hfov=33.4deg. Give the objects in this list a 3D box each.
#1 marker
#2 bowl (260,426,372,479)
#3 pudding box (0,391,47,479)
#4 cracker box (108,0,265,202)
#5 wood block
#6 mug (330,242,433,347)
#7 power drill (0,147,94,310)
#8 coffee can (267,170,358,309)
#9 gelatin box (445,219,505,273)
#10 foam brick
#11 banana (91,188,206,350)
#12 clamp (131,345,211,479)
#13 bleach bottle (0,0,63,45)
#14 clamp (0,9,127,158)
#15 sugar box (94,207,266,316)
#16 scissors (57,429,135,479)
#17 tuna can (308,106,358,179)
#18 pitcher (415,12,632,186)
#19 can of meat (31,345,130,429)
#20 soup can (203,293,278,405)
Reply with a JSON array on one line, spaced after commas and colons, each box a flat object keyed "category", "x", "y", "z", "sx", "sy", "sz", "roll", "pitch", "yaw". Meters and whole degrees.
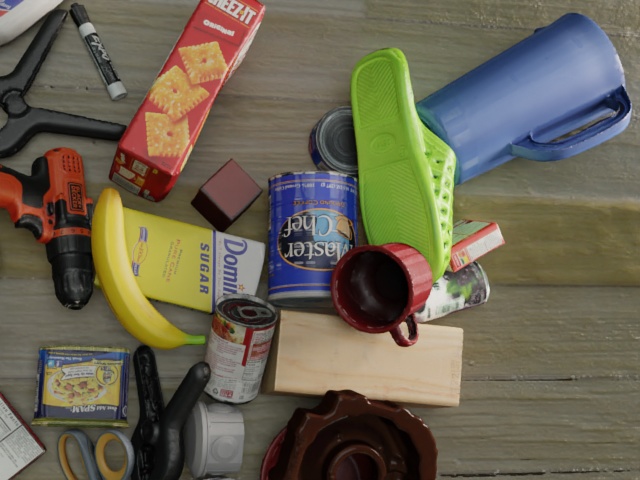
[{"category": "marker", "x": -0.256, "y": -0.218, "z": 1.224, "sx": 0.020, "sy": 0.020, "sz": 0.121, "roll": -26, "pitch": 86, "yaw": -16}, {"category": "bowl", "x": 0.008, "y": 0.267, "z": 1.176, "sx": 0.162, "sy": 0.055, "sz": 0.162, "roll": 2, "pitch": 79, "yaw": -12}, {"category": "pudding box", "x": -0.357, "y": 0.221, "z": 1.112, "sx": 0.113, "sy": 0.039, "sz": 0.090, "roll": -38, "pitch": 90, "yaw": -18}, {"category": "cracker box", "x": -0.146, "y": -0.156, "z": 1.163, "sx": 0.072, "sy": 0.164, "sz": 0.213, "roll": 30, "pitch": 75, "yaw": -8}, {"category": "wood block", "x": 0.046, "y": 0.135, "z": 1.191, "sx": 0.206, "sy": 0.091, "sz": 0.090, "roll": 7, "pitch": 79, "yaw": -11}, {"category": "mug", "x": 0.074, "y": 0.057, "z": 1.127, "sx": 0.093, "sy": 0.081, "sz": 0.117, "roll": -28, "pitch": 84, "yaw": 26}, {"category": "power drill", "x": -0.323, "y": -0.020, "z": 1.111, "sx": 0.187, "sy": 0.057, "sz": 0.184, "roll": 9, "pitch": 61, "yaw": -42}, {"category": "coffee can", "x": -0.008, "y": 0.001, "z": 1.197, "sx": 0.102, "sy": 0.103, "sz": 0.140, "roll": 2, "pitch": 79, "yaw": -13}, {"category": "gelatin box", "x": 0.160, "y": 0.006, "z": 1.241, "sx": 0.073, "sy": 0.089, "sz": 0.030, "roll": -28, "pitch": 103, "yaw": -16}, {"category": "foam brick", "x": -0.105, "y": -0.048, "z": 1.197, "sx": 0.053, "sy": 0.078, "sz": 0.051, "roll": 45, "pitch": 73, "yaw": -3}, {"category": "banana", "x": -0.200, "y": 0.043, "z": 1.136, "sx": 0.069, "sy": 0.037, "sz": 0.198, "roll": -32, "pitch": 96, "yaw": -24}, {"category": "clamp", "x": -0.176, "y": 0.196, "z": 1.141, "sx": 0.039, "sy": 0.120, "sz": 0.171, "roll": 15, "pitch": 94, "yaw": -39}, {"category": "bleach bottle", "x": -0.347, "y": -0.271, "z": 1.192, "sx": 0.102, "sy": 0.068, "sz": 0.250, "roll": 39, "pitch": 76, "yaw": -2}, {"category": "clamp", "x": -0.337, "y": -0.159, "z": 1.186, "sx": 0.209, "sy": 0.036, "sz": 0.164, "roll": -20, "pitch": 85, "yaw": -15}, {"category": "sugar box", "x": -0.155, "y": 0.028, "z": 1.187, "sx": 0.176, "sy": 0.048, "sz": 0.093, "roll": 13, "pitch": 81, "yaw": -8}, {"category": "scissors", "x": -0.210, "y": 0.284, "z": 1.121, "sx": 0.096, "sy": 0.016, "sz": 0.202, "roll": -30, "pitch": 87, "yaw": 21}, {"category": "tuna can", "x": 0.031, "y": -0.114, "z": 1.263, "sx": 0.086, "sy": 0.034, "sz": 0.086, "roll": 2, "pitch": 80, "yaw": -13}, {"category": "pitcher", "x": 0.235, "y": -0.156, "z": 1.264, "sx": 0.242, "sy": 0.149, "sz": 0.145, "roll": -29, "pitch": 100, "yaw": -13}, {"category": "can of meat", "x": -0.253, "y": 0.157, "z": 1.137, "sx": 0.102, "sy": 0.057, "sz": 0.084, "roll": 3, "pitch": 78, "yaw": -12}, {"category": "soup can", "x": -0.089, "y": 0.118, "z": 1.151, "sx": 0.068, "sy": 0.068, "sz": 0.102, "roll": 9, "pitch": 114, "yaw": -11}]
